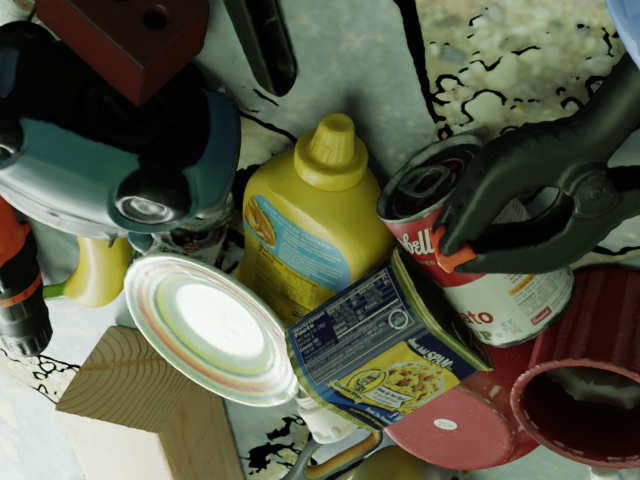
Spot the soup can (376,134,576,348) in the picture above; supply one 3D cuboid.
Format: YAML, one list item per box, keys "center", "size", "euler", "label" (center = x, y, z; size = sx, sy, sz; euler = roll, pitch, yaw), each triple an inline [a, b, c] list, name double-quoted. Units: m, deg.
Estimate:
- center: [0.087, 0.001, 0.587]
  size: [0.069, 0.068, 0.102]
  euler: [-19, 121, 40]
  label: "soup can"

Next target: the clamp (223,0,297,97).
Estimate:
- center: [-0.048, -0.164, 0.514]
  size: [0.210, 0.036, 0.165]
  euler: [39, 144, -9]
  label: "clamp"

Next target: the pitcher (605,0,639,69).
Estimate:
- center: [0.219, -0.116, 0.345]
  size: [0.243, 0.149, 0.145]
  euler: [-22, 121, 45]
  label: "pitcher"

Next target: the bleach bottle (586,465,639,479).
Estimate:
- center: [0.229, 0.231, 0.722]
  size: [0.068, 0.102, 0.250]
  euler: [-11, 128, 27]
  label: "bleach bottle"

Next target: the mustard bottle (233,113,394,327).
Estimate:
- center: [-0.004, 0.001, 0.640]
  size: [0.096, 0.058, 0.192]
  euler: [36, 142, 21]
  label: "mustard bottle"

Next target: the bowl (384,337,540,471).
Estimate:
- center: [0.089, 0.102, 0.702]
  size: [0.162, 0.055, 0.162]
  euler: [14, 137, 14]
  label: "bowl"

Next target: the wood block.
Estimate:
- center: [-0.129, 0.176, 0.867]
  size: [0.091, 0.090, 0.206]
  euler: [10, 136, 19]
  label: "wood block"

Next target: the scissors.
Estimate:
- center: [-0.021, 0.205, 0.831]
  size: [0.202, 0.016, 0.096]
  euler: [-40, 124, 18]
  label: "scissors"

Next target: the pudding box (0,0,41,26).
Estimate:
- center: [-0.174, -0.174, 0.570]
  size: [0.090, 0.039, 0.114]
  euler: [35, 137, -8]
  label: "pudding box"

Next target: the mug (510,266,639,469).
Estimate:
- center: [0.169, 0.064, 0.599]
  size: [0.093, 0.081, 0.117]
  euler: [36, 139, -10]
  label: "mug"

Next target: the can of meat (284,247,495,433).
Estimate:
- center: [0.039, 0.062, 0.612]
  size: [0.084, 0.057, 0.102]
  euler: [-34, 142, 14]
  label: "can of meat"

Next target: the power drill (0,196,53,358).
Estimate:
- center: [-0.300, 0.009, 0.812]
  size: [0.188, 0.057, 0.184]
  euler: [8, 132, 17]
  label: "power drill"

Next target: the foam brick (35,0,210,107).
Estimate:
- center: [-0.104, -0.119, 0.557]
  size: [0.078, 0.053, 0.051]
  euler: [41, 159, 1]
  label: "foam brick"

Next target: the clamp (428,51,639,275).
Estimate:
- center: [0.138, -0.027, 0.518]
  size: [0.172, 0.039, 0.120]
  euler: [-35, 111, 19]
  label: "clamp"

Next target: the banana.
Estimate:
- center: [-0.160, -0.005, 0.725]
  size: [0.069, 0.037, 0.198]
  euler: [4, 142, -8]
  label: "banana"
